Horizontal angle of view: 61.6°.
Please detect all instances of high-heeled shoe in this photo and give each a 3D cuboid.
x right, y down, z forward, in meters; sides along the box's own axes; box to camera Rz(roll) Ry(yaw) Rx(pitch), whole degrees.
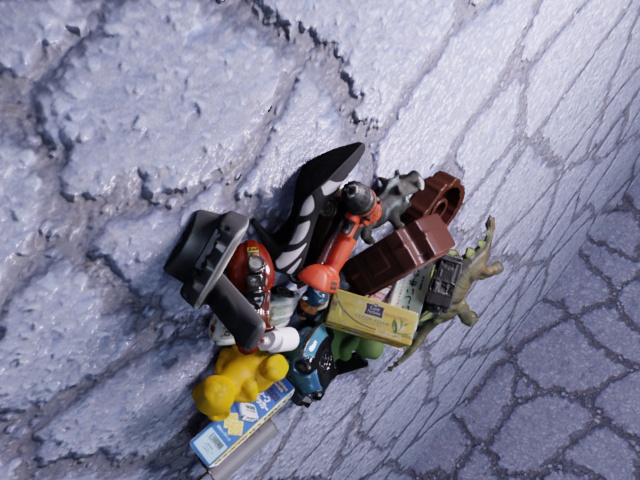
[{"bbox_3d":[0.000,-0.042,0.884,0.249,0.086,0.145,-35,128,7],"label":"high-heeled shoe"}]

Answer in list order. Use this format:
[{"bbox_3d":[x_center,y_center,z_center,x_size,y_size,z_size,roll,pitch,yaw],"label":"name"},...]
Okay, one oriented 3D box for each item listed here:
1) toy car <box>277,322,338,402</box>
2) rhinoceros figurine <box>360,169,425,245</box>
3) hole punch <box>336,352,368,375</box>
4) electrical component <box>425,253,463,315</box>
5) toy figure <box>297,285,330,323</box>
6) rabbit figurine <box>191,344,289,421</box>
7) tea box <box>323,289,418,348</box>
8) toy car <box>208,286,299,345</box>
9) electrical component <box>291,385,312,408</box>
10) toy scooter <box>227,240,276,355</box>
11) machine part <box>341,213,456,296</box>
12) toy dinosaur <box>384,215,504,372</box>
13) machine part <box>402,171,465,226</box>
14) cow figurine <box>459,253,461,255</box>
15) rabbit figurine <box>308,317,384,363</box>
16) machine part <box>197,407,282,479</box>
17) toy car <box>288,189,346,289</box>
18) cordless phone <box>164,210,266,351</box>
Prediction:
[{"bbox_3d":[-0.030,0.236,1.063,0.109,0.103,0.161,-51,140,-43],"label":"toy car"},{"bbox_3d":[0.126,-0.073,1.053,0.190,0.073,0.111,-32,133,-25],"label":"rhinoceros figurine"},{"bbox_3d":[0.042,0.267,1.287,0.116,0.092,0.142,-22,152,9],"label":"hole punch"},{"bbox_3d":[0.274,0.097,1.193,0.115,0.058,0.134,-14,120,-74],"label":"electrical component"},{"bbox_3d":[-0.011,0.120,1.045,0.154,0.058,0.064,112,-10,-65],"label":"toy figure"},{"bbox_3d":[-0.168,0.254,0.964,0.162,0.122,0.173,-42,176,29],"label":"rabbit figurine"},{"bbox_3d":[0.097,0.157,1.060,0.098,0.170,0.068,113,-7,-75],"label":"tea box"},{"bbox_3d":[-0.113,0.135,0.968,0.201,0.056,0.073,-8,128,-47],"label":"toy car"},{"bbox_3d":[-0.042,0.355,1.290,0.075,0.048,0.119,-48,150,-7],"label":"electrical component"},{"bbox_3d":[-0.105,0.094,0.823,0.075,0.135,0.183,1,95,-14],"label":"toy scooter"},{"bbox_3d":[0.160,0.034,1.086,0.201,0.087,0.201,-34,172,30],"label":"machine part"},{"bbox_3d":[0.312,0.146,1.350,0.198,0.105,0.471,15,106,-35],"label":"toy dinosaur"},{"bbox_3d":[0.259,-0.073,1.228,0.179,0.056,0.179,-33,144,-29],"label":"machine part"},{"bbox_3d":[0.309,0.102,1.447,0.195,0.086,0.127,-45,154,-9],"label":"cow figurine"},{"bbox_3d":[0.060,0.209,1.177,0.170,0.121,0.159,5,104,-16],"label":"rabbit figurine"},{"bbox_3d":[-0.178,0.452,1.186,0.243,0.079,0.079,-36,145,-21],"label":"machine part"},{"bbox_3d":[-0.002,-0.003,0.971,0.089,0.053,0.202,-27,145,-63],"label":"toy car"},{"bbox_3d":[-0.122,0.052,0.752,0.088,0.184,0.146,18,108,-52],"label":"cordless phone"}]
